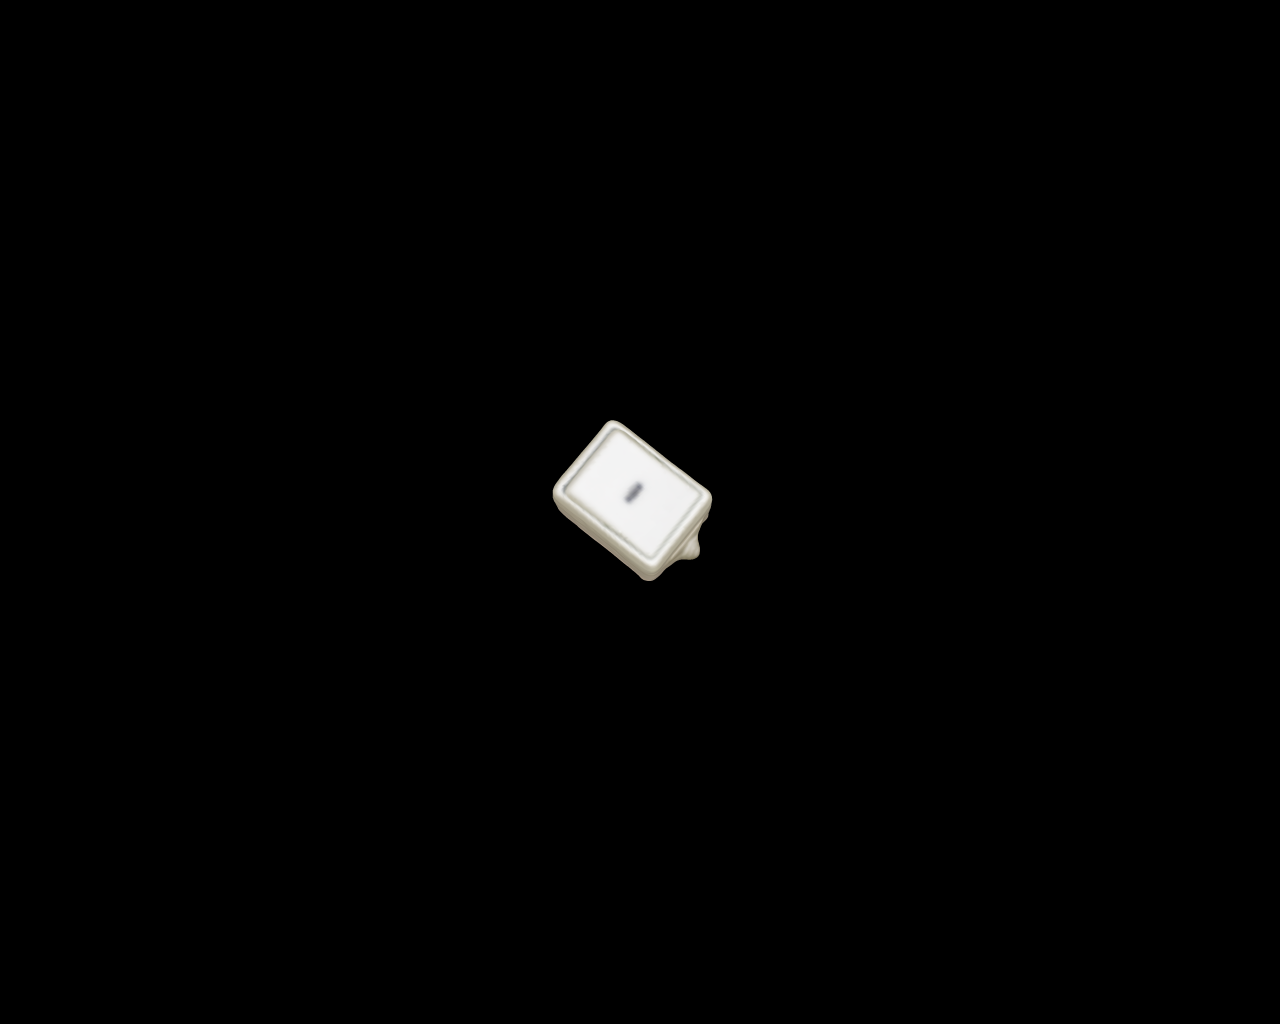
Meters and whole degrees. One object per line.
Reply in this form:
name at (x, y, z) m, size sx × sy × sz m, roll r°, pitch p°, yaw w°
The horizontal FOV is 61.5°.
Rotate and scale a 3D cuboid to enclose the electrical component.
electrical component at (0.001, -0.003, 0.650) m, size 0.096 × 0.062 × 0.061 m, roll 38°, pitch -9°, yaw 7°
